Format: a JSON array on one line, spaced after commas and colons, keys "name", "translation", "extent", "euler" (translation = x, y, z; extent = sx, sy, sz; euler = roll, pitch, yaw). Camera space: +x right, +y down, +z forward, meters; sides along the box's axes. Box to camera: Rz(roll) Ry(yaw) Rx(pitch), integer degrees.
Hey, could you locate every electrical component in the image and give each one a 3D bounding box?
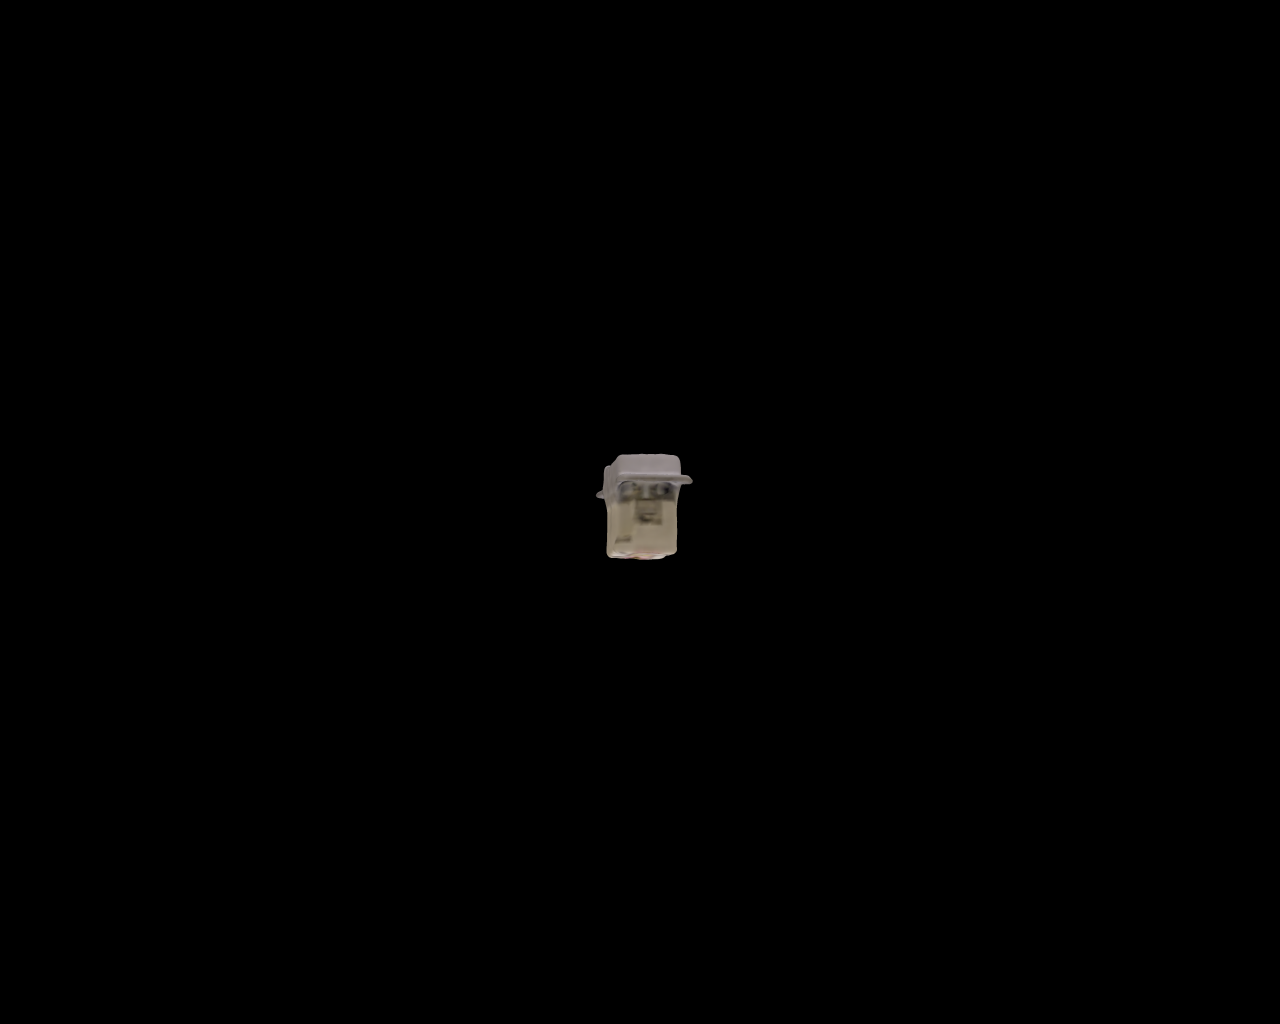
[{"name": "electrical component", "translation": [0.001, -0.003, 0.650], "extent": [0.042, 0.063, 0.081], "euler": [1, -7, -11]}]
